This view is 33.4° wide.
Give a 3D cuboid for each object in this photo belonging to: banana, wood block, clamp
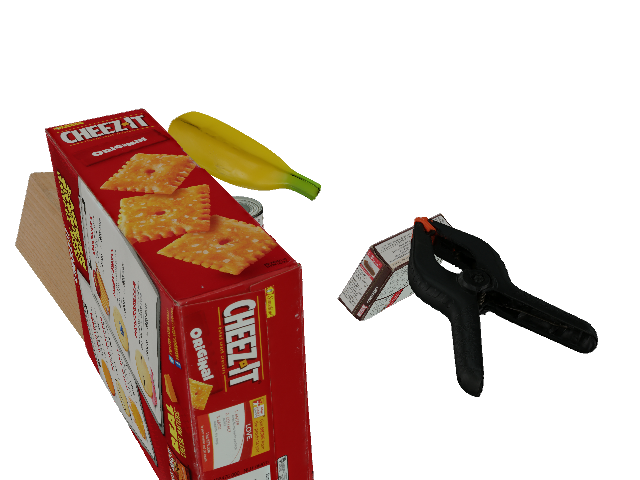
[{"bbox_3d":[-0.076,-0.065,0.782,0.069,0.037,0.198,37,-4,-34],"label":"banana"},{"bbox_3d":[-0.209,0.022,1.038,0.090,0.091,0.206,-4,35,-40],"label":"wood block"},{"bbox_3d":[0.130,0.043,0.824,0.120,0.039,0.171,-5,46,-23],"label":"clamp"}]

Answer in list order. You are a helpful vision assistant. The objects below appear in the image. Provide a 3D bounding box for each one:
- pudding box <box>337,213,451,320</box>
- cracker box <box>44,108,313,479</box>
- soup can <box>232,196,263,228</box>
[{"bbox_3d":[0.081,0.027,1.099,0.113,0.039,0.090,-26,-25,-41],"label":"pudding box"},{"bbox_3d":[-0.081,0.041,0.595,0.072,0.164,0.214,-16,33,-22],"label":"cracker box"},{"bbox_3d":[-0.102,0.006,1.282,0.068,0.102,0.068,1,26,-1],"label":"soup can"}]
